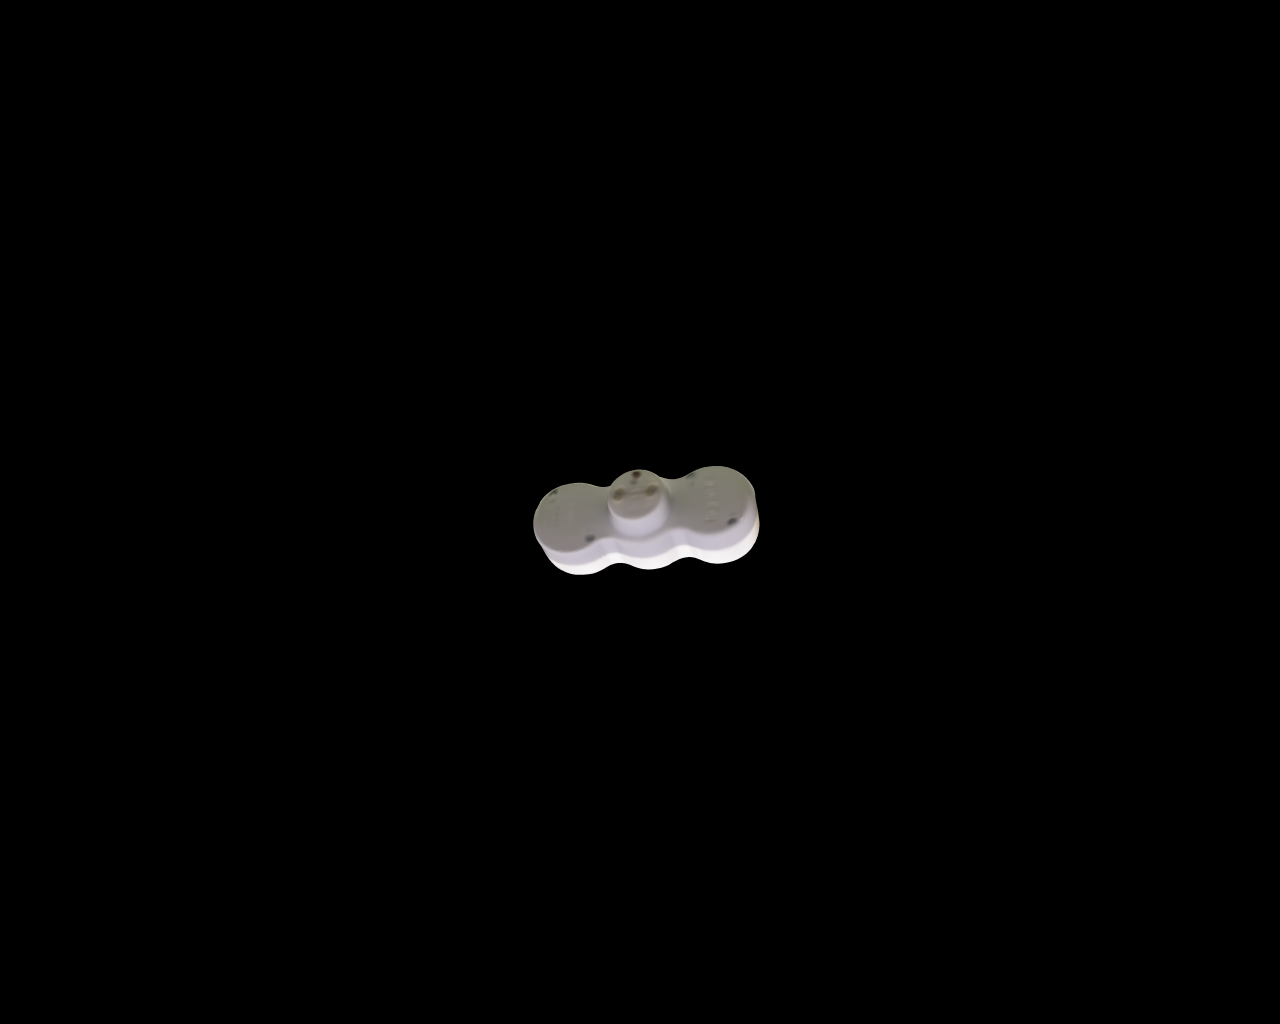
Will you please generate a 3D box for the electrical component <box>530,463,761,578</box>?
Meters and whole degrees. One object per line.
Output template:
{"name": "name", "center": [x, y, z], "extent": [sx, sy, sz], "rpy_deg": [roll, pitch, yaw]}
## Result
{"name": "electrical component", "center": [0.001, -0.003, 0.650], "extent": [0.138, 0.052, 0.073], "rpy_deg": [-6, -32, 9]}
